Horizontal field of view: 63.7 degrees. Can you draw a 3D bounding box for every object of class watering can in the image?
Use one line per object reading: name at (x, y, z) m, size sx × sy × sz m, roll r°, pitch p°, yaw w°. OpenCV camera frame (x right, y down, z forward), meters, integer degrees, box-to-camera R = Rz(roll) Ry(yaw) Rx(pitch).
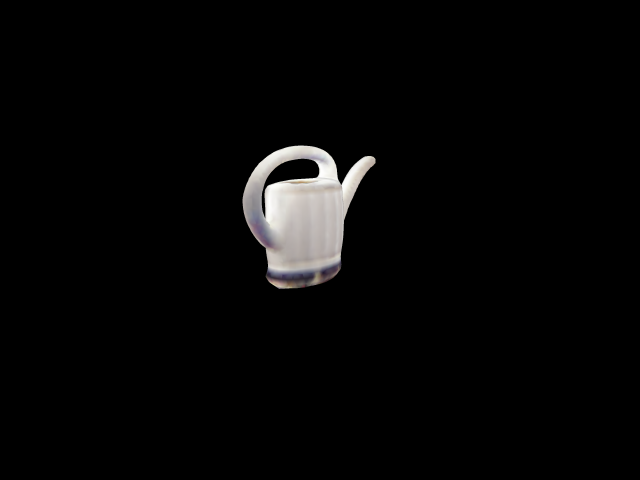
watering can at (0.003, -0.043, 0.850) m, size 0.104 × 0.223 × 0.350 m, roll 6°, pitch 11°, yaw 36°
